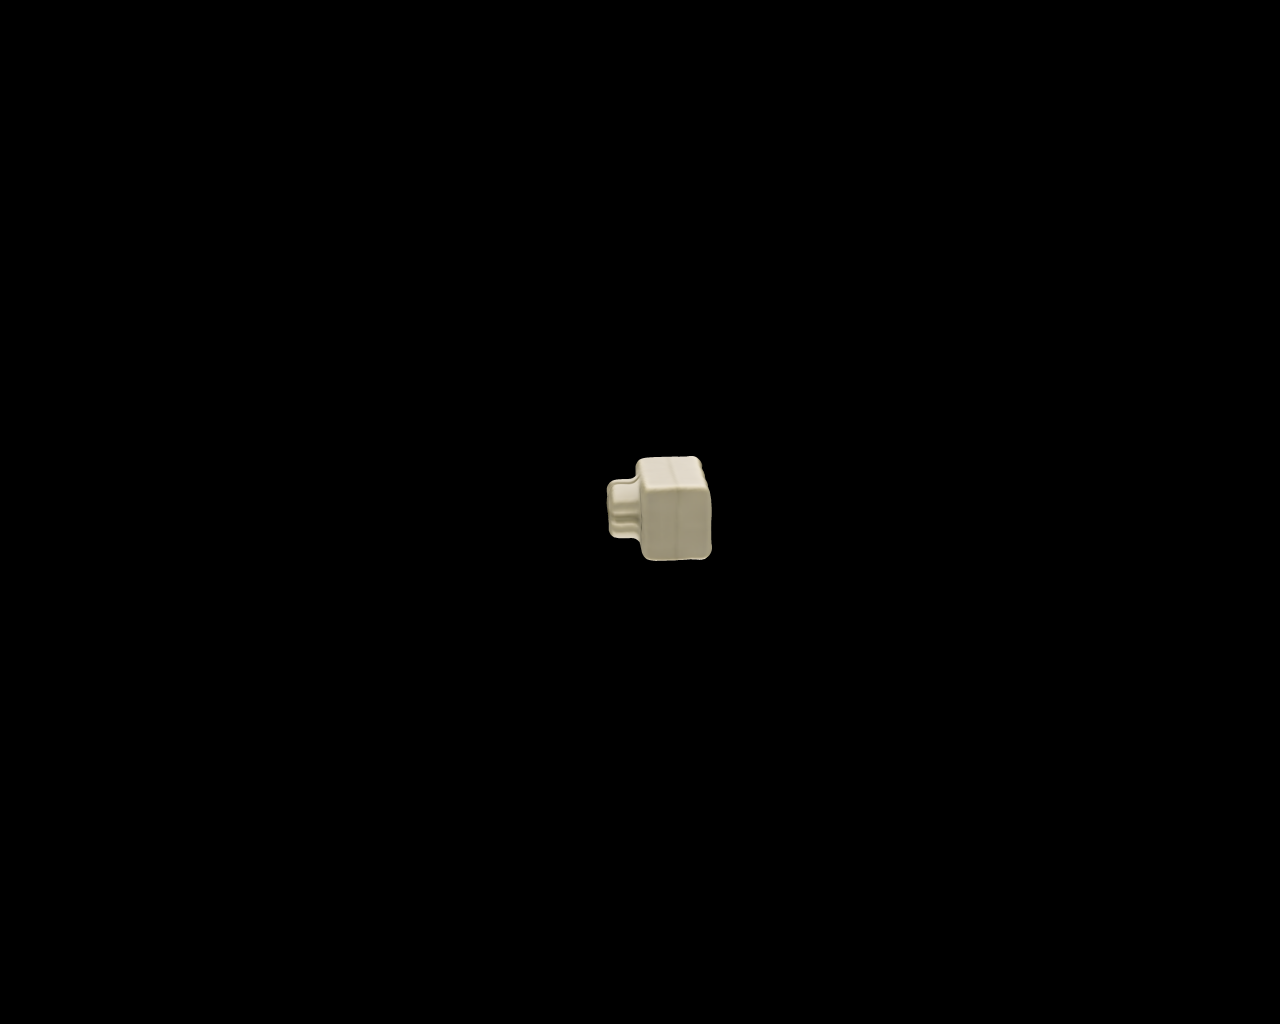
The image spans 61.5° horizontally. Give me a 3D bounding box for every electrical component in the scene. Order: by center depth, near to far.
[{"bbox_3d":[0.001,-0.003,0.650,0.077,0.047,0.066,-1,20,-3],"label":"electrical component"}]
